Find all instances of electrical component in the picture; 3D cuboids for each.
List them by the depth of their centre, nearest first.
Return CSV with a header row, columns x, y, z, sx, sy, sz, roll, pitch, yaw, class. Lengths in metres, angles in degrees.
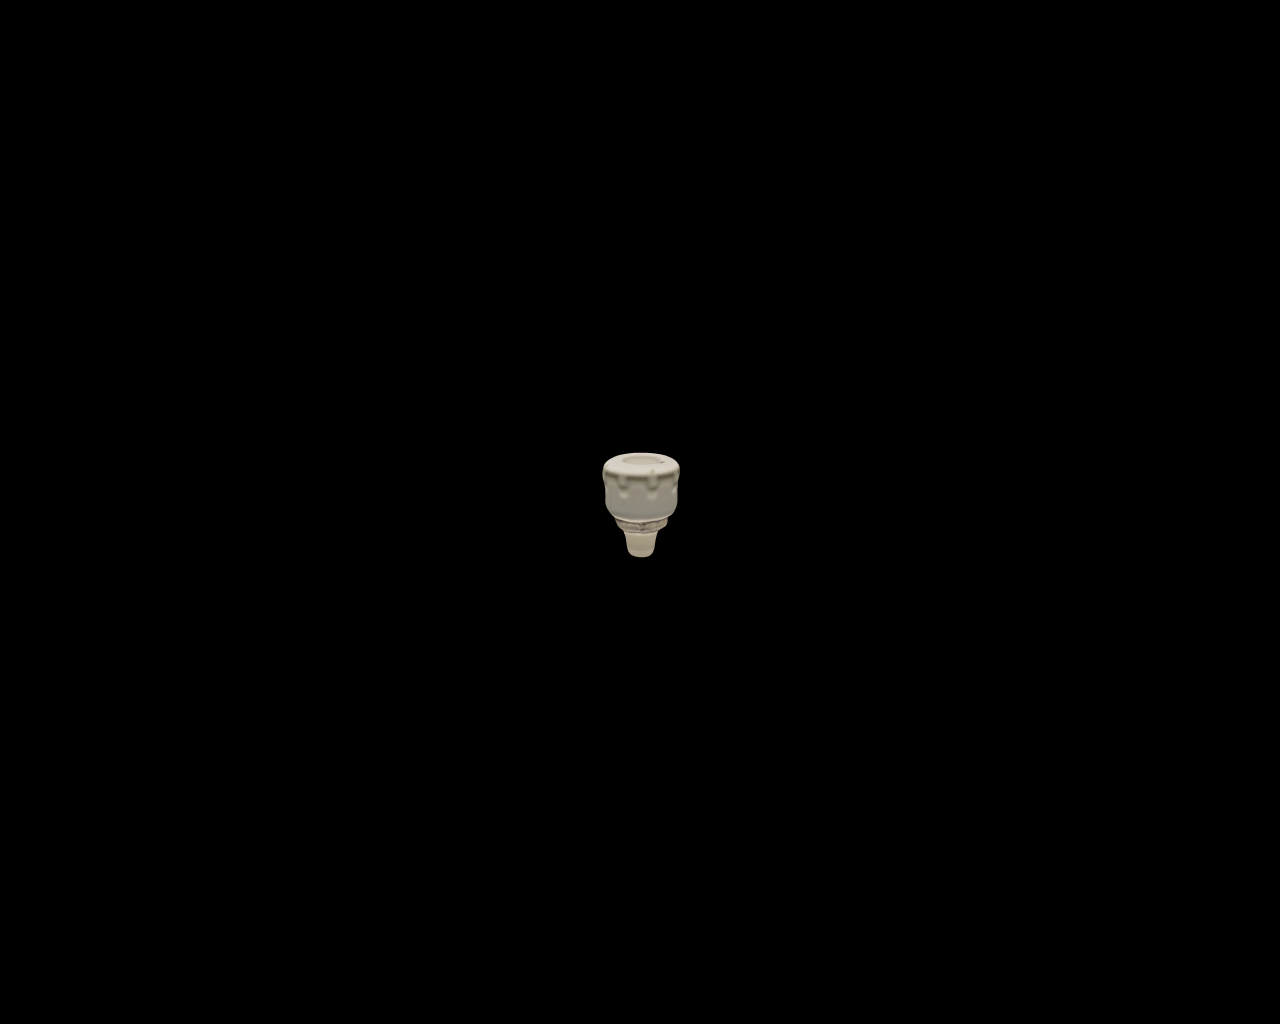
x,y,z,sx,sy,sz,roll,pitch,yaw,class
0.001,-0.003,0.650,0.048,0.062,0.048,0,15,0,electrical component
